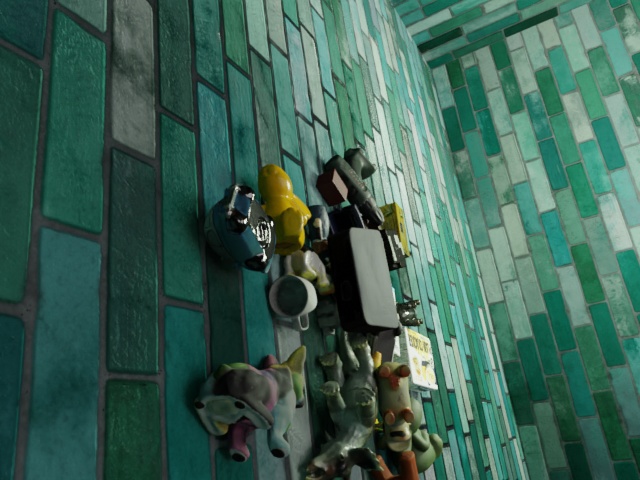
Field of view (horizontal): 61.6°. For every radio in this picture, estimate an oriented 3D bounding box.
[{"bbox_3d":[0.093,0.089,1.189,0.131,0.073,0.229,9,65,-48],"label":"radio"}]

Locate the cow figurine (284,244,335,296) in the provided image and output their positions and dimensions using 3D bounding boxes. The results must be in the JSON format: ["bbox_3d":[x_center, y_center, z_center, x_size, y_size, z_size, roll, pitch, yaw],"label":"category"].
[{"bbox_3d":[-0.019,0.063,1.166,0.167,0.068,0.098,38,37,-55],"label":"cow figurine"}]

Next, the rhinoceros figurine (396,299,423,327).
[{"bbox_3d":[0.236,0.214,1.538,0.190,0.112,0.073,24,55,-80],"label":"rhinoceros figurine"}]

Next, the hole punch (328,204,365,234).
[{"bbox_3d":[0.081,-0.037,1.416,0.142,0.092,0.116,67,21,-3],"label":"hole punch"}]

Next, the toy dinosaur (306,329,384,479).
[{"bbox_3d":[0.070,0.337,1.123,0.405,0.131,0.192,-68,152,-65],"label":"toy dinosaur"}]

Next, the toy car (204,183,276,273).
[{"bbox_3d":[-0.143,-0.014,0.908,0.161,0.103,0.109,60,27,-46],"label":"toy car"}]

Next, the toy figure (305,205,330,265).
[{"bbox_3d":[-0.001,-0.004,1.257,0.064,0.058,0.154,11,69,-57],"label":"toy figure"}]

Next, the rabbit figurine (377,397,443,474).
[{"bbox_3d":[0.207,0.473,1.312,0.159,0.121,0.170,-21,108,-44],"label":"rabbit figurine"}]

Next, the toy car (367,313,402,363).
[{"bbox_3d":[0.144,0.265,1.289,0.073,0.056,0.201,9,91,-26],"label":"toy car"}]

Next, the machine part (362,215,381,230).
[{"bbox_3d":[0.144,0.013,1.549,0.179,0.056,0.179,46,34,-45],"label":"machine part"}]

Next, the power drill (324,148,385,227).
[{"bbox_3d":[0.111,-0.163,1.539,0.232,0.086,0.207,45,35,-17],"label":"power drill"}]

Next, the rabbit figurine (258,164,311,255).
[{"bbox_3d":[-0.076,-0.063,1.064,0.162,0.122,0.173,26,50,-64],"label":"rabbit figurine"}]

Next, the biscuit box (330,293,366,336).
[{"bbox_3d":[0.086,0.162,1.298,0.202,0.063,0.059,54,-8,-34],"label":"biscuit box"}]

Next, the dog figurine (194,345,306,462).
[{"bbox_3d":[-0.092,0.230,0.860,0.191,0.108,0.219,60,23,-20],"label":"dog figurine"}]

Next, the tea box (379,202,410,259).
[{"bbox_3d":[0.214,-0.021,1.668,0.068,0.098,0.169,36,42,-54],"label":"tea box"}]

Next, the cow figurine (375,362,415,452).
[{"bbox_3d":[0.161,0.367,1.186,0.127,0.085,0.195,111,-27,-83],"label":"cow figurine"}]

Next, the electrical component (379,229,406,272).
[{"bbox_3d":[0.191,0.030,1.498,0.134,0.058,0.115,7,69,-66],"label":"electrical component"}]

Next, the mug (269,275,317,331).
[{"bbox_3d":[-0.040,0.124,1.063,0.109,0.081,0.107,71,15,11],"label":"mug"}]

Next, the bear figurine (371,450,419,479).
[{"bbox_3d":[0.139,0.546,1.121,0.196,0.120,0.132,-13,82,-60],"label":"bear figurine"}]
